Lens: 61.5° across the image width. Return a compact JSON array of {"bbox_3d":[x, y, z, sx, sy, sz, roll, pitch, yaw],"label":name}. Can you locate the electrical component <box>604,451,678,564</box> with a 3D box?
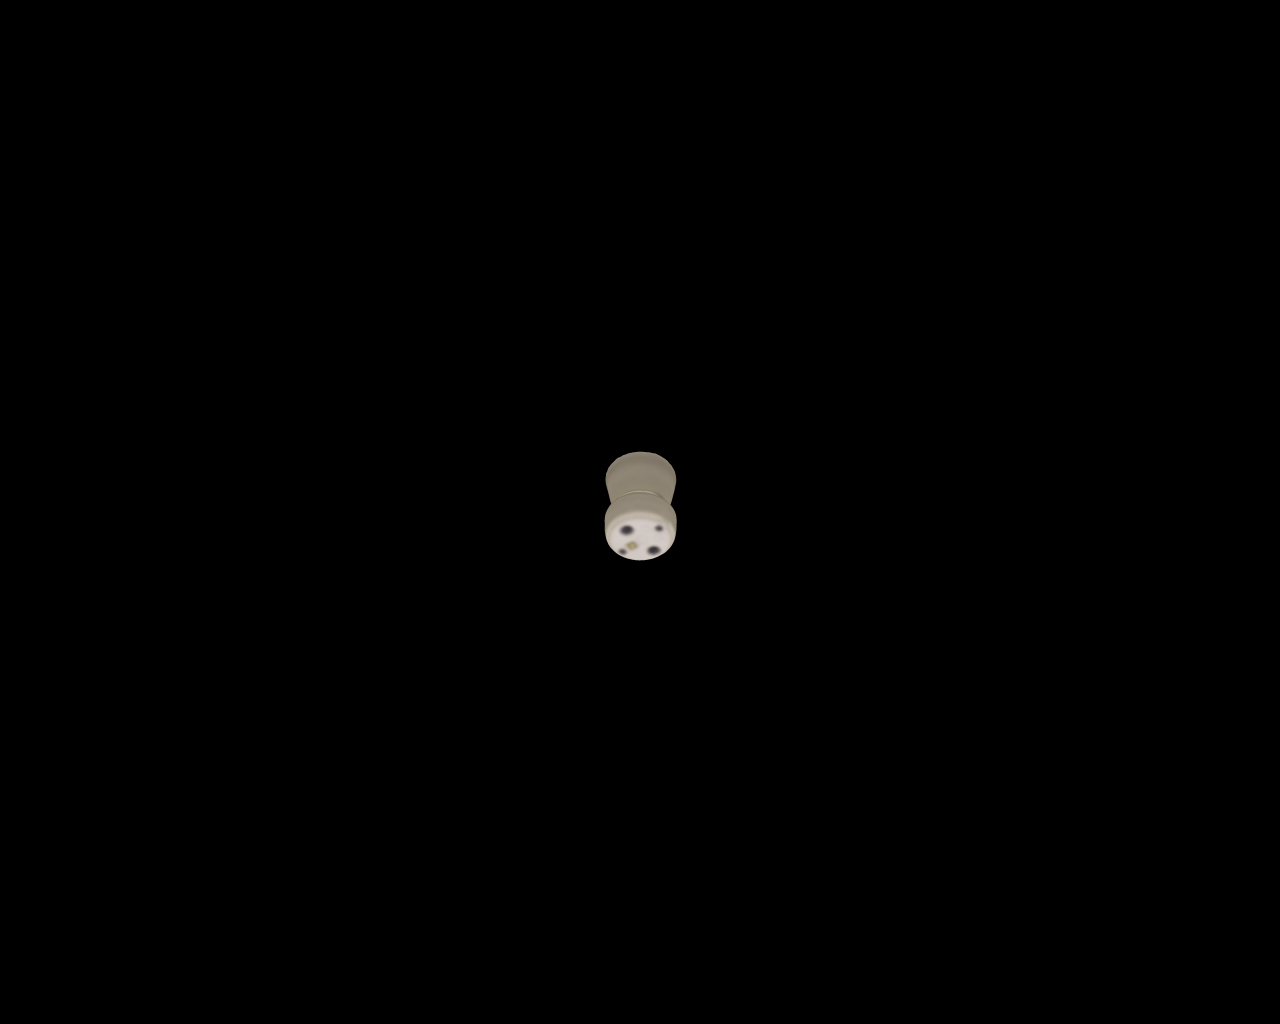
[{"bbox_3d":[0.001,-0.003,0.650,0.045,0.055,0.044,0,-45,0],"label":"electrical component"}]
